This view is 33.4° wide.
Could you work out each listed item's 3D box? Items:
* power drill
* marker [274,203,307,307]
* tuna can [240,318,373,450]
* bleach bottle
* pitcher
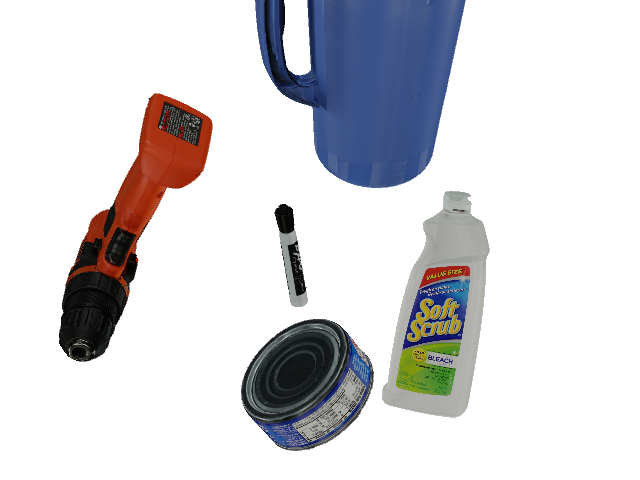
[{"bbox_3d":[-0.156,-0.013,0.871,0.057,0.188,0.184,25,30,-18],"label":"power drill"},{"bbox_3d":[-0.030,0.016,1.101,0.020,0.121,0.020,-6,33,4],"label":"marker"},{"bbox_3d":[-0.010,0.094,0.707,0.086,0.086,0.033,0,-41,44],"label":"tuna can"},{"bbox_3d":[0.133,0.068,1.207,0.103,0.251,0.068,9,14,17],"label":"bleach bottle"},{"bbox_3d":[0.040,-0.159,0.873,0.149,0.144,0.243,18,-40,14],"label":"pitcher"}]
